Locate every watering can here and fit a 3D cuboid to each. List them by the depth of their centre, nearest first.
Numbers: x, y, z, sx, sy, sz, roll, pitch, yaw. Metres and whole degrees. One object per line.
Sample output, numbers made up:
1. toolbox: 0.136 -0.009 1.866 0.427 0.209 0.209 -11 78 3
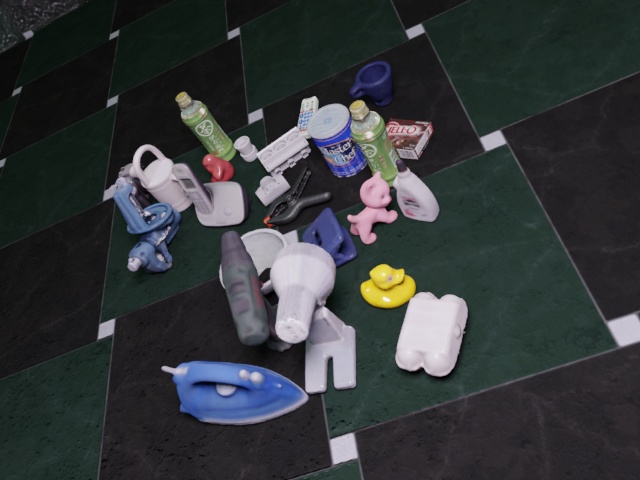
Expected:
1. watering can: -0.421 -0.164 1.489 0.172 0.195 0.101 -12 52 21

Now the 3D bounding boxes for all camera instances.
1. camera: -0.485 -0.160 1.584 0.136 0.101 0.143 -12 51 21

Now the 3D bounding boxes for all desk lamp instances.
1. desk lamp: -0.013 0.139 1.026 0.117 0.214 0.203 -15 50 18

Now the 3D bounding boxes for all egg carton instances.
1. egg carton: 0.195 0.162 0.995 0.107 0.070 0.150 2 57 30

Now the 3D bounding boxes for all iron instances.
1. iron: -0.162 0.265 1.060 0.257 0.142 0.118 -6 54 25

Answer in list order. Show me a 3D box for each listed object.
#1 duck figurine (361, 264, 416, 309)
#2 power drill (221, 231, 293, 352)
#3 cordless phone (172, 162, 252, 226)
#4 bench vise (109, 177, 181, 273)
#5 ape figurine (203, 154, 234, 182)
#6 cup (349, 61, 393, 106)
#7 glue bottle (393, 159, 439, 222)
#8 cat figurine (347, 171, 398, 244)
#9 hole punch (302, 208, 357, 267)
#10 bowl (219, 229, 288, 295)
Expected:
1. duck figurine: 0.121 0.080 1.086 0.104 0.086 0.077 -10 52 22
2. power drill: -0.120 0.117 1.103 0.075 0.209 0.229 -25 48 9
3. cordless phone: -0.262 -0.117 1.373 0.147 0.186 0.094 -4 54 26
4. bench vise: -0.421 -0.036 1.374 0.121 0.220 0.207 -21 49 13
5. ape figurine: -0.273 -0.189 1.498 0.076 0.092 0.077 -25 48 9
6. cup: 0.134 -0.370 1.414 0.118 0.095 0.091 -37 47 -2
7. glue bottle: 0.179 -0.101 1.132 0.077 0.174 0.037 10 61 34
8. cat figurine: 0.105 -0.074 1.190 0.128 0.118 0.067 -47 48 -10
9. hole punch: 0.011 0.004 1.199 0.101 0.091 0.108 -29 47 6
10. bowl: -0.129 0.062 1.242 0.167 0.075 0.167 -14 51 18
